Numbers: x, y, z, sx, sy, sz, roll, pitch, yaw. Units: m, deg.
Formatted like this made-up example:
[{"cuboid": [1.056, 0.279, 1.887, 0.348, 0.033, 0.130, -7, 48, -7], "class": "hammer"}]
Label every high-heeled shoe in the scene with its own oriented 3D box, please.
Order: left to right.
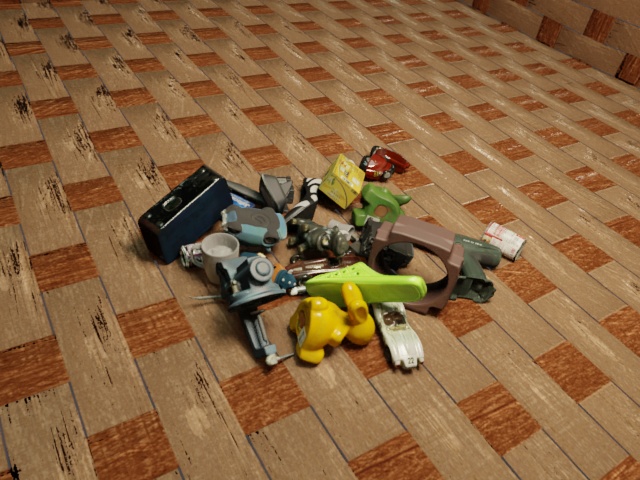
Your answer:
[{"cuboid": [-0.061, -0.105, 1.453, 0.145, 0.086, 0.249, 34, 40, 29], "class": "high-heeled shoe"}]

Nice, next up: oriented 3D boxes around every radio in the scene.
[{"cuboid": [-0.314, -0.064, 1.270, 0.073, 0.131, 0.229, 32, 63, 20], "class": "radio"}]

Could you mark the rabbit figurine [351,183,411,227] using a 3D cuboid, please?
[{"cuboid": [0.169, -0.106, 1.476, 0.159, 0.121, 0.170, 10, 24, -6], "class": "rabbit figurine"}]

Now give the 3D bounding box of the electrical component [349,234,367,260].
[{"cuboid": [0.105, 0.022, 1.375, 0.063, 0.021, 0.094, -28, 59, -35], "class": "electrical component"}]

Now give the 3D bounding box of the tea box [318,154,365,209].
[{"cuboid": [0.064, -0.166, 1.508, 0.098, 0.068, 0.170, 39, 26, -8], "class": "tea box"}]

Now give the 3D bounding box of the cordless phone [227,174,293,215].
[{"cuboid": [-0.169, -0.130, 1.384, 0.184, 0.146, 0.088, 21, 75, -3], "class": "cordless phone"}]

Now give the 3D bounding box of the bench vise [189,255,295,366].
[{"cuboid": [-0.143, 0.142, 1.096, 0.129, 0.224, 0.240, -8, 73, -43], "class": "bench vise"}]

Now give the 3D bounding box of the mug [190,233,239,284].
[{"cuboid": [-0.236, 0.049, 1.212, 0.110, 0.107, 0.081, 2, 39, -3], "class": "mug"}]

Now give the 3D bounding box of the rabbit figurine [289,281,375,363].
[{"cuboid": [0.040, 0.166, 1.116, 0.173, 0.162, 0.122, 14, 24, -22], "class": "rabbit figurine"}]

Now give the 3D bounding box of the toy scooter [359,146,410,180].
[{"cuboid": [0.203, -0.233, 1.662, 0.135, 0.075, 0.184, 22, 37, 12], "class": "toy scooter"}]

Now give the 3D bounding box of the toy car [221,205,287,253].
[{"cuboid": [-0.167, -0.017, 1.306, 0.162, 0.102, 0.109, 6, 41, -21], "class": "toy car"}]

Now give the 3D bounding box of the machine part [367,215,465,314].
[{"cuboid": [0.213, 0.055, 1.221, 0.202, 0.200, 0.087, 18, 38, 11], "class": "machine part"}]

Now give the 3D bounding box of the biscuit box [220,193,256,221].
[{"cuboid": [-0.266, -0.097, 1.414, 0.203, 0.062, 0.059, 25, 44, 19], "class": "biscuit box"}]

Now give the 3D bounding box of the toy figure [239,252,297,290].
[{"cuboid": [-0.119, 0.074, 1.240, 0.155, 0.064, 0.058, 22, 27, 17], "class": "toy figure"}]

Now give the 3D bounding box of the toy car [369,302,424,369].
[{"cuboid": [0.162, 0.192, 1.161, 0.073, 0.056, 0.202, -3, 41, -15], "class": "toy car"}]

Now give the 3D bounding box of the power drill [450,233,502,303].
[{"cuboid": [0.346, 0.059, 1.347, 0.232, 0.085, 0.207, 10, 32, -4], "class": "power drill"}]

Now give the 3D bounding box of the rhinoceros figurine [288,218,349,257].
[{"cuboid": [-0.003, -0.004, 1.303, 0.112, 0.073, 0.190, 3, 11, -31], "class": "rhinoceros figurine"}]

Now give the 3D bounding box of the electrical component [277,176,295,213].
[{"cuboid": [-0.110, -0.128, 1.494, 0.075, 0.047, 0.119, 0, 39, -10], "class": "electrical component"}]

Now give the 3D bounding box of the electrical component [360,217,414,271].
[{"cuboid": [0.170, 0.013, 1.349, 0.134, 0.058, 0.115, 22, 35, -12], "class": "electrical component"}]

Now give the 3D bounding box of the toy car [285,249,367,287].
[{"cuboid": [0.018, 0.064, 1.290, 0.202, 0.053, 0.089, -2, 44, -15], "class": "toy car"}]
